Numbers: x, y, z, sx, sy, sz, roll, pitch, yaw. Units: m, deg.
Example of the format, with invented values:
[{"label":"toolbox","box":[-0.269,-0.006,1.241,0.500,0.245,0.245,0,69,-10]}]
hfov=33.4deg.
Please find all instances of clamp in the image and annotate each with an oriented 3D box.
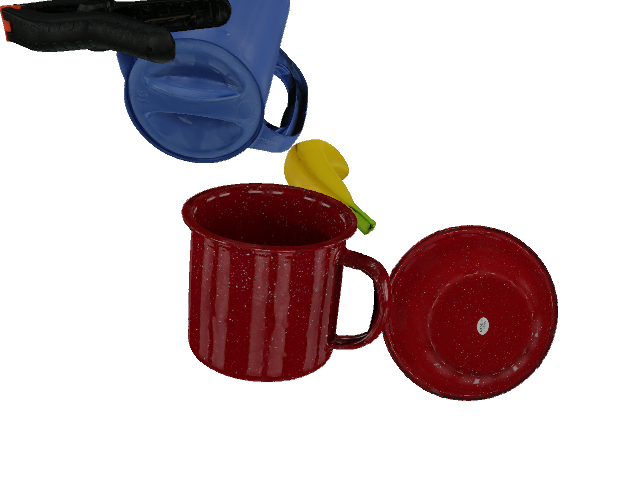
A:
[{"label":"clamp","box":[-0.154,-0.164,0.798,0.172,0.039,0.120,11,23,23]}]

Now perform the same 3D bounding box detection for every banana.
[{"label":"banana","box":[0.000,-0.050,0.853,0.037,0.069,0.198,-42,15,10]}]

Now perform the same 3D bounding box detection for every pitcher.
[{"label":"pitcher","box":[-0.092,-0.189,1.071,0.145,0.149,0.242,-7,36,16]}]

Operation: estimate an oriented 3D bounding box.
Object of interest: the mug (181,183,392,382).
[{"label":"mug","box":[-0.018,0.025,0.573,0.117,0.081,0.093,11,24,15]}]

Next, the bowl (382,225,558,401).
[{"label":"bowl","box":[0.136,0.069,0.937,0.162,0.162,0.055,0,7,-2]}]
